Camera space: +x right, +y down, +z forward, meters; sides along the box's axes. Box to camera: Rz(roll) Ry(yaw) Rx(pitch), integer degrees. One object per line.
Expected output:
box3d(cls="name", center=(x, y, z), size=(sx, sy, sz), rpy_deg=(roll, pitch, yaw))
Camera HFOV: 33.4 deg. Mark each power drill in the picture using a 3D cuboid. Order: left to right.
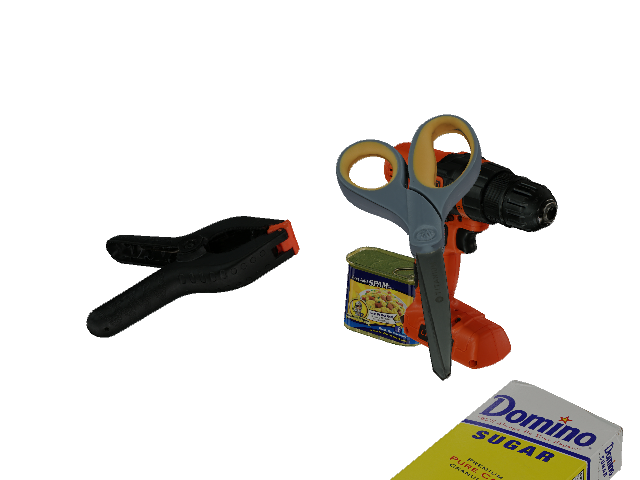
box3d(cls="power drill", center=(0.131, 0.015, 0.944), size=(0.057, 0.188, 0.185), rpy_deg=(-18, 27, -33))

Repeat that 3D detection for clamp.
box3d(cls="clamp", center=(-0.104, 0.024, 0.836), size=(0.172, 0.039, 0.120), rpy_deg=(-12, 39, 17))

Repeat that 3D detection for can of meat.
box3d(cls="can of meat", center=(0.076, 0.063, 1.181), size=(0.102, 0.084, 0.057), rpy_deg=(16, 24, 28))

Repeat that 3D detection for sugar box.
box3d(cls="sugar box", center=(0.114, 0.164, 0.709), size=(0.093, 0.048, 0.176), rpy_deg=(23, 44, 40))

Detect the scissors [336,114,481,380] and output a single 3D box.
box3d(cls="scissors", center=(0.042, -0.004, 0.597), size=(0.096, 0.016, 0.201), rpy_deg=(0, 44, 20))
